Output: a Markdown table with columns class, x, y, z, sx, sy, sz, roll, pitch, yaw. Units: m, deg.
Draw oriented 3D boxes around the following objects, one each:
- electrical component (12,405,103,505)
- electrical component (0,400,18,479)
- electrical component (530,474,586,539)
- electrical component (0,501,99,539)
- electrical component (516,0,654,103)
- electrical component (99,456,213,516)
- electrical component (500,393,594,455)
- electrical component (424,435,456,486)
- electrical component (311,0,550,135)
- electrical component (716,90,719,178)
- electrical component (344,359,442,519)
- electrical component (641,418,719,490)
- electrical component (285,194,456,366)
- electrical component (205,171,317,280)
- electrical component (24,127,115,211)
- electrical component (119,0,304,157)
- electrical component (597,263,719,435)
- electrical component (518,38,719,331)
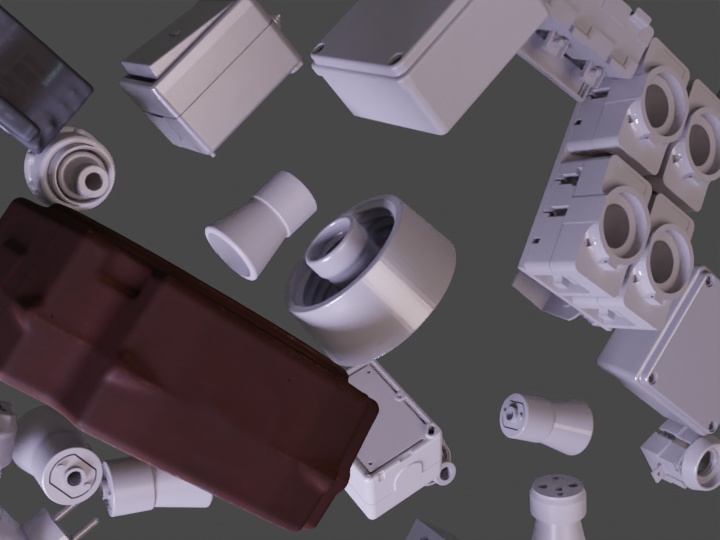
| class | x | y | z | sx | sy | sz | roll | pitch | yaw |
| --- | --- | --- | --- | --- | --- | --- | --- | --- | --- |
| electrical component | -0.175 | 0.109 | 0.627 | 0.044 | 0.065 | 0.044 | -8 | 106 | -29 |
| electrical component | -0.220 | 0.105 | 0.612 | 0.043 | 0.043 | 0.062 | 8 | 99 | -32 |
| electrical component | 0.158 | 0.197 | 0.857 | 0.045 | 0.045 | 0.055 | -12 | 108 | -28 |
| electrical component | -0.194 | 0.169 | 0.643 | 0.079 | 0.043 | 0.077 | -40 | 119 | -16 |
| electrical component | 0.140 | -0.179 | 0.741 | 0.121 | 0.063 | 0.078 | 29 | 87 | -32 |
| electrical component | -0.129 | 0.132 | 0.675 | 0.065 | 0.044 | 0.044 | -6 | 105 | -24 |
| electrical component | 0.141 | 0.116 | 0.830 | 0.065 | 0.044 | 0.044 | 14 | 95 | -28 |
| electrical component | 0.044 | 0.133 | 0.763 | 0.048 | 0.062 | 0.048 | -8 | 106 | -28 |
| electrical component | 0.041 | -0.145 | 0.665 | 0.108 | 0.109 | 0.056 | -49 | 123 | -11 |
| electrical component | 0.311 | -0.113 | 0.839 | 0.062 | 0.061 | 0.096 | 26 | 98 | -13 |
| electrical component | 0.004 | 0.110 | 0.724 | 0.062 | 0.096 | 0.061 | -30 | 143 | -21 |
| electrical component | 0.278 | 0.157 | 0.911 | 0.066 | 0.055 | 0.048 | -41 | 119 | -16 |
| electrical component | 0.000 | 0.000 | 0.681 | 0.060 | 0.108 | 0.108 | 45 | 79 | -24 |
| electrical component | -0.059 | -0.031 | 0.675 | 0.065 | 0.044 | 0.044 | -45 | 120 | -19 |
| electrical component | -0.157 | -0.053 | 0.598 | 0.048 | 0.062 | 0.048 | -8 | 106 | -29 |
| electrical component | -0.085 | -0.122 | 0.624 | 0.096 | 0.062 | 0.061 | -48 | 121 | -12 |
| electrical component | 0.266 | 0.062 | 0.879 | 0.109 | 0.056 | 0.108 | 35 | 83 | -32 |
| electrical component | 0.199 | -0.061 | 0.782 | 0.105 | 0.060 | 0.186 | 32 | 71 | -32 |
